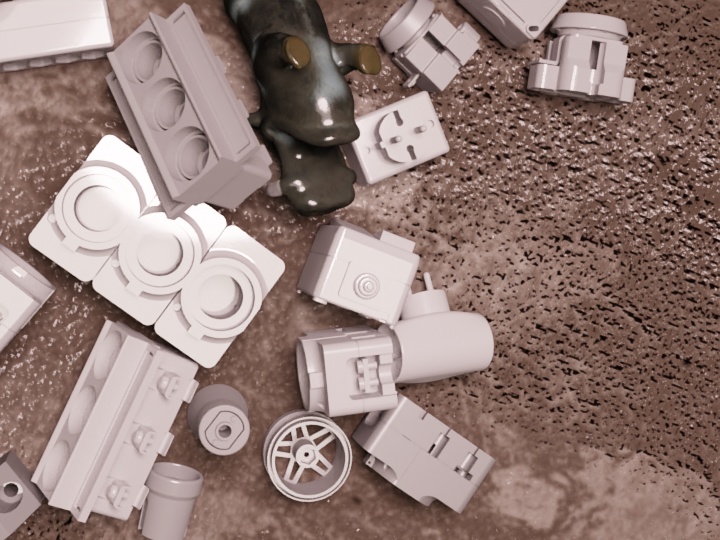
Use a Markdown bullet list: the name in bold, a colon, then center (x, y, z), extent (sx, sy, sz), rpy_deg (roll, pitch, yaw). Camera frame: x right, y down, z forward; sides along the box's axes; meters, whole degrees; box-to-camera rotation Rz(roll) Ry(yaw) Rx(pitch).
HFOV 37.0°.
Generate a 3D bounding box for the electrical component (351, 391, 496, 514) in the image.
- **electrical component**: center (0.044, 0.135, 0.793), extent (0.089, 0.050, 0.055), rpy_deg (36, 85, -11)

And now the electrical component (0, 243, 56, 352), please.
- **electrical component**: center (-0.278, -0.011, 0.697), extent (0.150, 0.089, 0.061), rpy_deg (40, 84, -11)

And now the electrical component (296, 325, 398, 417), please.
- **electrical component**: center (-0.013, 0.070, 0.758), extent (0.056, 0.089, 0.050), rpy_deg (-6, 94, -12)

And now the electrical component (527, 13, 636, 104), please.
- **electrical component**: center (0.168, -0.158, 0.801), extent (0.078, 0.058, 0.057), rpy_deg (7, 94, -12)

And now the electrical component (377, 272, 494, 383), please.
- **electrical component**: center (0.050, 0.039, 0.790), extent (0.077, 0.043, 0.079), rpy_deg (-5, 72, -27)

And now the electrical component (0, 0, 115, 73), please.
- **electrical component**: center (-0.214, -0.179, 0.724), extent (0.083, 0.047, 0.075), rpy_deg (-11, 94, -11)

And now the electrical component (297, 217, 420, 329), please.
- **electrical component**: center (0.000, 0.000, 0.753), extent (0.062, 0.096, 0.061), rpy_deg (21, 88, -12)

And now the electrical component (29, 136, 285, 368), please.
- **electrical component**: center (-0.138, -0.012, 0.741), extent (0.150, 0.062, 0.089), rpy_deg (37, 85, -11)

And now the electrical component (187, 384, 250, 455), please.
- **electrical component**: center (-0.097, 0.107, 0.754), extent (0.044, 0.065, 0.044), rpy_deg (-1, 93, -12)

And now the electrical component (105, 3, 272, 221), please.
- **electrical component**: center (-0.111, -0.102, 0.711), extent (0.079, 0.063, 0.121), rpy_deg (-37, 66, 21)

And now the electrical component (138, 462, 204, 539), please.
- **electrical component**: center (-0.136, 0.164, 0.763), extent (0.040, 0.040, 0.046), rpy_deg (13, 95, -12)

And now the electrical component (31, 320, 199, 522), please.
- **electrical component**: center (-0.166, 0.105, 0.739), extent (0.063, 0.079, 0.121), rpy_deg (26, 87, -34)

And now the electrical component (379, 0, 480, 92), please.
- **electrical component**: center (0.047, -0.164, 0.781), extent (0.055, 0.048, 0.066), rpy_deg (41, 84, -19)

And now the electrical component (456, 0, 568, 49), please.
- **electrical component**: center (0.124, -0.218, 0.786), extent (0.062, 0.061, 0.096), rpy_deg (41, 84, -11)

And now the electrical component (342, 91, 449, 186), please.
- **electrical component**: center (0.027, -0.094, 0.764), extent (0.066, 0.077, 0.047), rpy_deg (-24, 98, -10)
